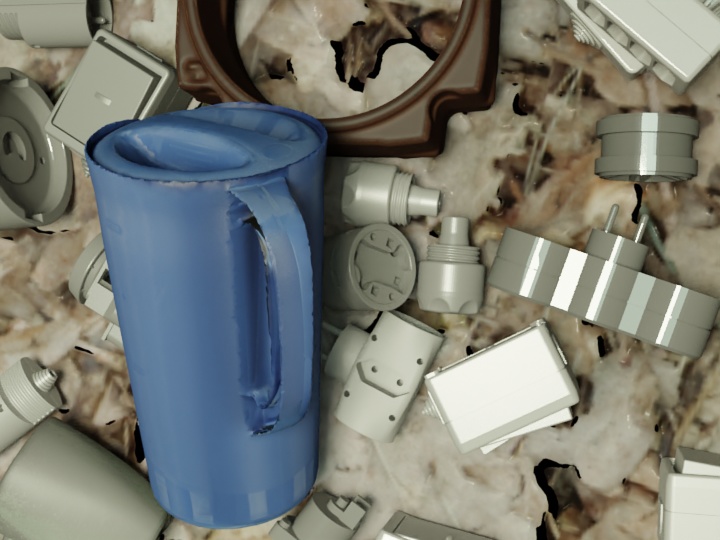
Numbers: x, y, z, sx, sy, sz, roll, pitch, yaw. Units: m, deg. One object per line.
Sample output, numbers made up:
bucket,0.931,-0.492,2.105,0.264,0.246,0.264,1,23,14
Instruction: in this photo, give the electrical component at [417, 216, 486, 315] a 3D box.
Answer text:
electrical component,0.059,-0.003,0.690,0.043,0.043,0.062,4,89,12

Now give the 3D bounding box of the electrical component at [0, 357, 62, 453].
electrical component,-0.245,0.096,0.753,0.081,0.043,0.043,-37,83,9

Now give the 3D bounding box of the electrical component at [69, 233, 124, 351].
electrical component,-0.159,0.008,0.729,0.057,0.058,0.078,32,97,7

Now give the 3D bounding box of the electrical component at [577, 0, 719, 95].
electrical component,0.179,-0.157,0.612,0.083,0.047,0.075,43,98,9

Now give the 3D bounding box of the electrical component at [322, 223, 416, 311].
electrical component,0.000,0.000,0.690,0.047,0.055,0.055,-8,88,50

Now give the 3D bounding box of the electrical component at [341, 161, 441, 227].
electrical component,0.021,-0.047,0.698,0.062,0.043,0.043,8,91,10

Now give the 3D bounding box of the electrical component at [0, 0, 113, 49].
electrical component,-0.219,-0.176,0.748,0.081,0.043,0.043,1,90,12

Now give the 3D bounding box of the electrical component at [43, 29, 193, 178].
electrical component,-0.166,-0.105,0.728,0.062,0.061,0.096,33,96,10

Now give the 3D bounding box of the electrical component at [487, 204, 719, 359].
electrical component,0.155,-0.003,0.665,0.138,0.052,0.073,20,94,10

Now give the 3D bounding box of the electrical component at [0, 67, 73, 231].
electrical component,-0.250,-0.077,0.725,0.060,0.108,0.108,-11,88,17

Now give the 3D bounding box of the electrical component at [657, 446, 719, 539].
electrical component,0.230,0.142,0.645,0.096,0.062,0.061,2,90,12

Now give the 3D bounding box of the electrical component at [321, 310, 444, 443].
electrical component,0.003,0.060,0.701,0.079,0.043,0.077,27,95,11

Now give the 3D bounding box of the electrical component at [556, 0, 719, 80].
electrical component,0.173,-0.177,0.664,0.100,0.048,0.099,-41,82,9

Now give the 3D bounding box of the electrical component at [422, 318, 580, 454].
electrical component,0.086,0.078,0.675,0.096,0.062,0.061,-27,85,10

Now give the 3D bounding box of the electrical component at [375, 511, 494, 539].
electrical component,0.041,0.192,0.683,0.096,0.062,0.061,21,94,11
